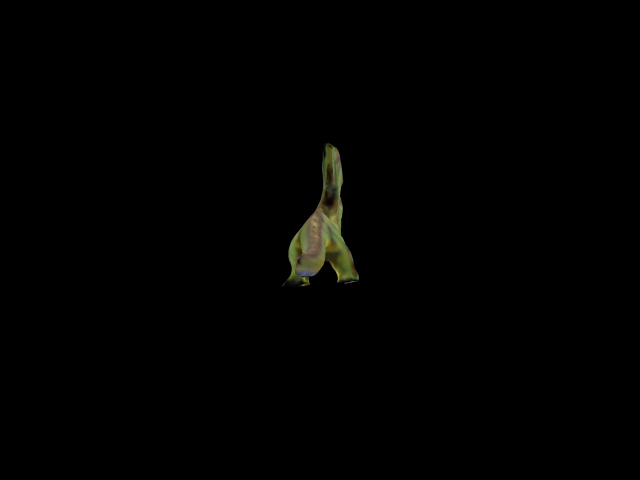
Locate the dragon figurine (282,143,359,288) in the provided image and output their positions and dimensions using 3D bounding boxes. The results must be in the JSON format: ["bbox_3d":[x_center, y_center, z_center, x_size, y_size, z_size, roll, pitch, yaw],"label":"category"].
[{"bbox_3d":[0.003,-0.043,0.850,0.122,0.245,0.407,-1,-9,4],"label":"dragon figurine"}]
